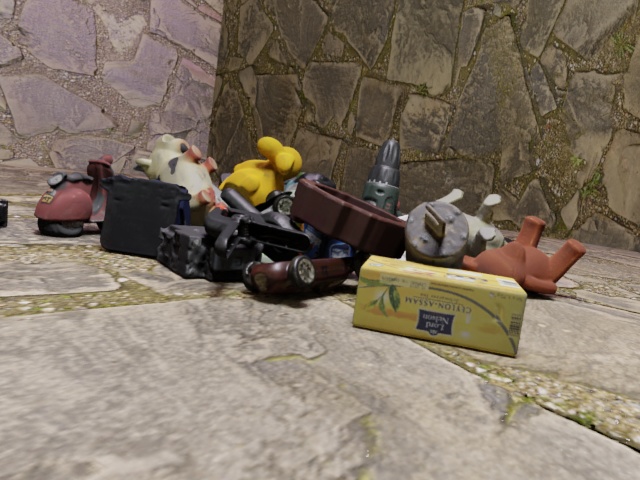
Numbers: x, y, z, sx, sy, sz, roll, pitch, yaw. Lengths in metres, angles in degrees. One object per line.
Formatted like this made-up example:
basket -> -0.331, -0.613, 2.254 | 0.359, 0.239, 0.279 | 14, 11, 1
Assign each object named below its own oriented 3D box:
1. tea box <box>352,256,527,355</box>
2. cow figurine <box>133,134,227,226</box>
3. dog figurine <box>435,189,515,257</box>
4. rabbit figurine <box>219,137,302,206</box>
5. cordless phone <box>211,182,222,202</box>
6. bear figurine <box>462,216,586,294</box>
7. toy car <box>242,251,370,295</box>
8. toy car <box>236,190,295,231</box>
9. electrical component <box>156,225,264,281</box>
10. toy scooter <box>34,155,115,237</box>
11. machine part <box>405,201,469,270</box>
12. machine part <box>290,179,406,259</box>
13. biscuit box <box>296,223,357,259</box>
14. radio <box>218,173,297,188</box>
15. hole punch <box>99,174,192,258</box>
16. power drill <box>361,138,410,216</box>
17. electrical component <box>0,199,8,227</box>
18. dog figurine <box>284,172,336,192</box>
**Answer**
tea box -> 0.128, 0.067, 0.589 | 0.170, 0.068, 0.098 | 8, 7, 13
cow figurine -> -0.240, -0.099, 0.910 | 0.127, 0.195, 0.085 | -29, -29, 13
dog figurine -> 0.287, 0.007, 1.045 | 0.173, 0.121, 0.190 | 13, -26, 32
rabbit figurine -> -0.105, -0.136, 1.074 | 0.122, 0.162, 0.173 | 44, 60, 13
cordless phone -> -0.148, -0.031, 0.983 | 0.184, 0.088, 0.146 | 26, -9, 19
bear figurine -> 0.324, 0.030, 0.873 | 0.195, 0.132, 0.120 | 9, 25, -47
toy car -> -0.009, 0.044, 0.688 | 0.089, 0.053, 0.202 | -12, -7, 34
toy car -> -0.112, -0.028, 0.895 | 0.202, 0.056, 0.074 | -28, 20, -12
electrical component -> -0.145, 0.017, 0.734 | 0.115, 0.058, 0.134 | 0, 10, -39
toy scooter -> -0.391, -0.077, 0.898 | 0.075, 0.135, 0.184 | 12, 9, 19
machine part -> 0.150, 0.018, 0.703 | 0.079, 0.079, 0.243 | 10, -20, 12
machine part -> 0.045, -0.029, 0.762 | 0.179, 0.056, 0.179 | 21, 10, -4
biscuit box -> -0.002, -0.003, 0.897 | 0.059, 0.062, 0.203 | 8, 11, -21
radio -> -0.114, -0.080, 1.205 | 0.229, 0.073, 0.131 | 2, 47, -28
hole punch -> -0.256, -0.034, 0.814 | 0.142, 0.115, 0.092 | 9, -1, 9
power drill -> 0.152, -0.054, 1.042 | 0.086, 0.232, 0.207 | 13, -8, 34
electrical component -> -0.521, -0.039, 0.796 | 0.075, 0.047, 0.119 | 6, 8, -14
dog figurine -> 0.032, -0.055, 1.098 | 0.108, 0.191, 0.219 | -34, -4, 24
